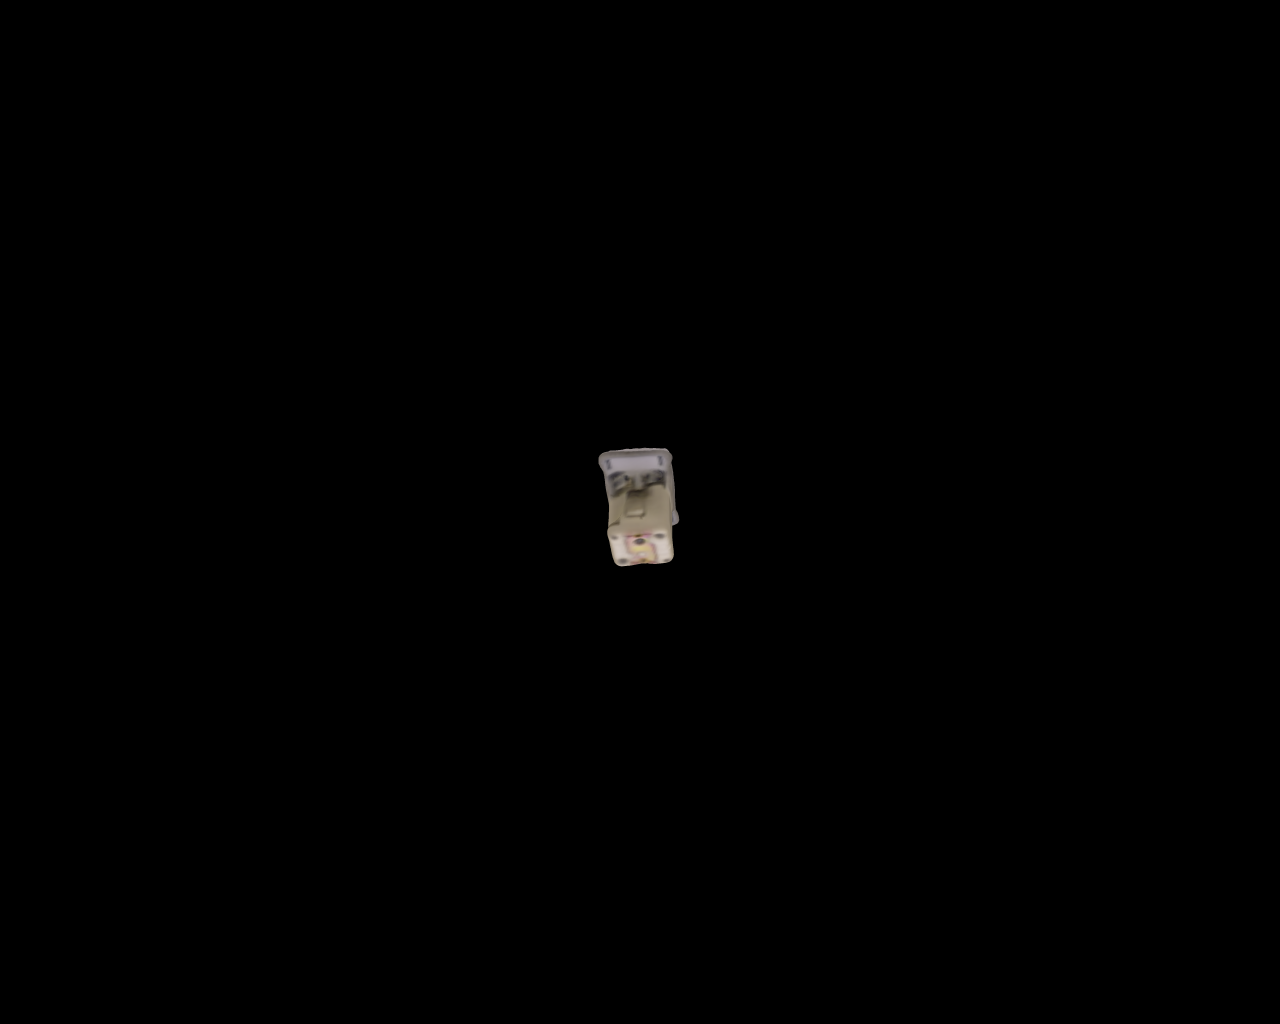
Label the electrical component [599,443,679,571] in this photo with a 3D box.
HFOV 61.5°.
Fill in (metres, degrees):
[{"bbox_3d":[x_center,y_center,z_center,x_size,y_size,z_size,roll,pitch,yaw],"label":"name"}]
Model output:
[{"bbox_3d":[0.001,-0.003,0.650,0.042,0.064,0.081,-3,-33,5],"label":"electrical component"}]
